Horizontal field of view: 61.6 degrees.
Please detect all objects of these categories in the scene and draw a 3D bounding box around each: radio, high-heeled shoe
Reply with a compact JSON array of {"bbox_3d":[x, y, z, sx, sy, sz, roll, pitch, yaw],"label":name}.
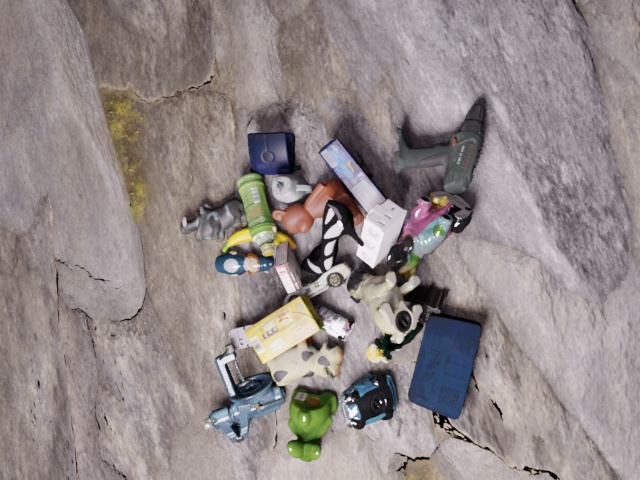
[{"bbox_3d":[0.298,0.294,1.285,0.131,0.073,0.229,14,90,15],"label":"radio"},{"bbox_3d":[-0.003,-0.004,1.302,0.249,0.086,0.145,-28,113,41],"label":"high-heeled shoe"}]

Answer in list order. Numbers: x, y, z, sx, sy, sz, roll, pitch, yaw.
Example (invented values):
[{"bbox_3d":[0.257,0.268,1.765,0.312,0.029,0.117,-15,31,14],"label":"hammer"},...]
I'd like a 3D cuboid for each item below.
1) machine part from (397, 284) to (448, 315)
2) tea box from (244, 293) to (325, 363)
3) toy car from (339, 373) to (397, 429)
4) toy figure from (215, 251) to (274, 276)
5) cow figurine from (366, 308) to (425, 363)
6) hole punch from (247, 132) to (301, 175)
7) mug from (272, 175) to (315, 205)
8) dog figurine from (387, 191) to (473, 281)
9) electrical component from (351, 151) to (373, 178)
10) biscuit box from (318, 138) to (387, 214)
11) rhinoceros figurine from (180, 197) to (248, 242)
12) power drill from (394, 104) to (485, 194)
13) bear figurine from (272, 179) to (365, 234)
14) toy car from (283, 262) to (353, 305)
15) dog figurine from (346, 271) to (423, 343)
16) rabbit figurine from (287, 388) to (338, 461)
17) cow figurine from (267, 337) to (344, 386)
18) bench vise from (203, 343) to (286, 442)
[{"bbox_3d":[0.235,0.138,1.310,0.139,0.039,0.084,13,48,23],"label":"machine part"},{"bbox_3d":[-0.086,0.214,1.310,0.170,0.068,0.098,-31,86,9],"label":"tea box"},{"bbox_3d":[0.104,0.393,1.309,0.103,0.161,0.109,-14,91,57],"label":"toy car"},{"bbox_3d":[-0.200,0.065,1.425,0.155,0.058,0.064,-1,127,13],"label":"toy figure"},{"bbox_3d":[0.179,0.243,1.303,0.068,0.098,0.167,45,98,5],"label":"cow figurine"},{"bbox_3d":[-0.127,-0.227,1.400,0.142,0.092,0.115,0,92,11],"label":"hole punch"},{"bbox_3d":[-0.072,-0.129,1.371,0.110,0.107,0.080,8,92,16],"label":"mug"},{"bbox_3d":[0.251,-0.003,1.293,0.109,0.191,0.219,46,130,26],"label":"dog figurine"},{"bbox_3d":[0.073,-0.191,1.367,0.075,0.047,0.119,-38,80,10],"label":"electrical component"},{"bbox_3d":[0.082,-0.153,1.309,0.059,0.063,0.202,-39,82,11],"label":"biscuit box"},{"bbox_3d":[-0.285,-0.052,1.439,0.190,0.073,0.112,-22,85,12],"label":"rhinoceros figurine"},{"bbox_3d":[0.286,-0.227,1.301,0.207,0.086,0.232,7,76,9],"label":"power drill"},{"bbox_3d":[-0.010,-0.066,1.339,0.196,0.120,0.132,-32,43,6],"label":"bear figurine"},{"bbox_3d":[-0.008,0.119,1.364,0.202,0.073,0.056,-30,85,11],"label":"toy car"},{"bbox_3d":[0.137,0.155,1.280,0.191,0.121,0.172,-15,57,55],"label":"dog figurine"},{"bbox_3d":[-0.021,0.479,1.331,0.121,0.159,0.170,3,104,4],"label":"rabbit figurine"},{"bbox_3d":[-0.032,0.312,1.360,0.195,0.085,0.127,-23,77,10],"label":"cow figurine"},{"bbox_3d":[-0.214,0.382,1.374,0.224,0.129,0.240,-19,101,5],"label":"bench vise"}]
